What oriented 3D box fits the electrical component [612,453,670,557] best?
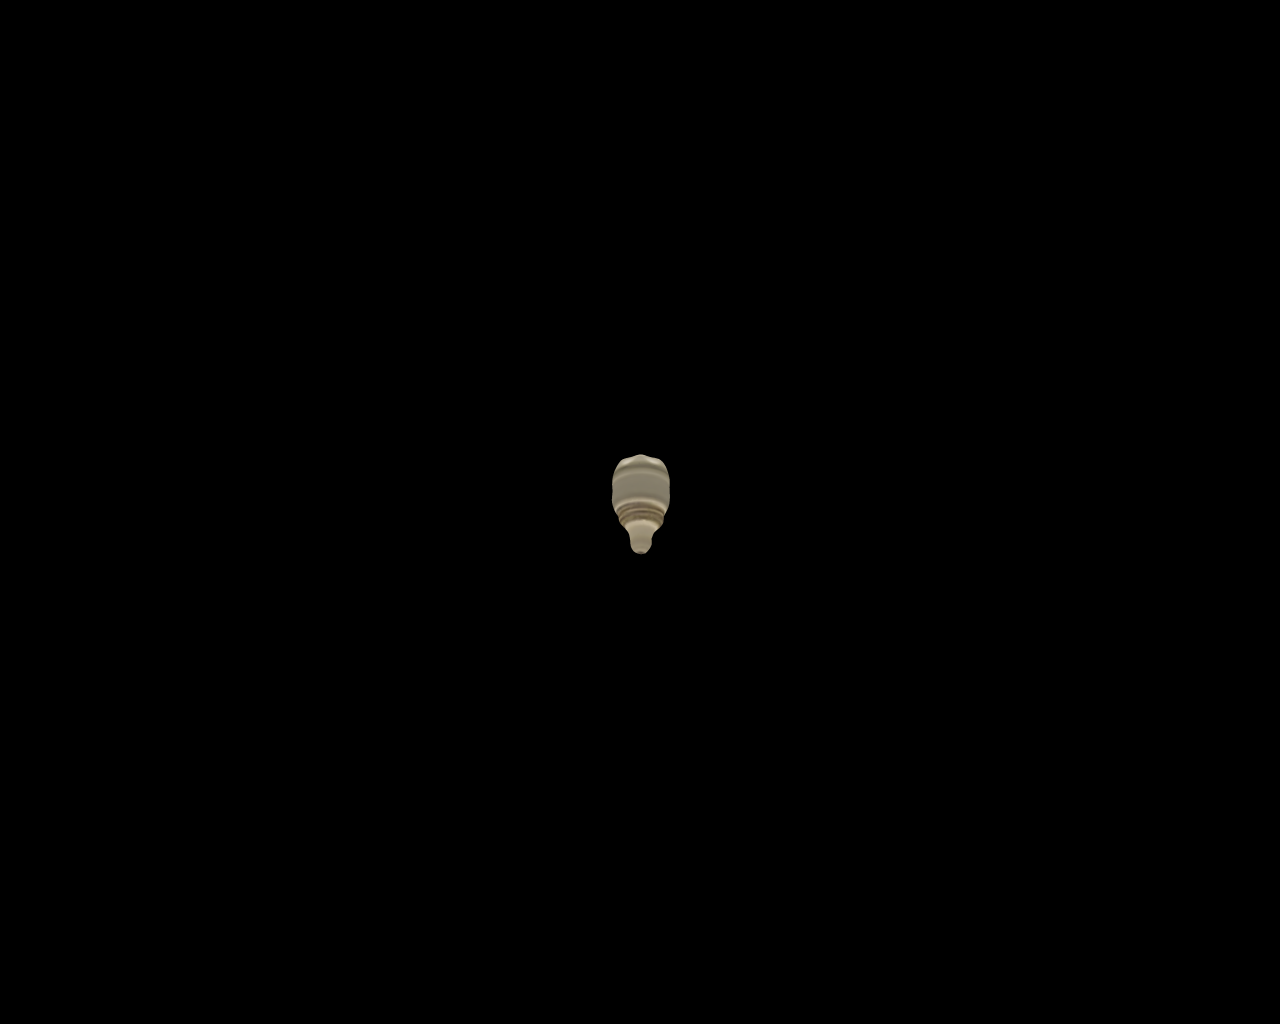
[{"bbox_3d":[0.001,-0.003,0.650,0.035,0.061,0.035,0,-26,0],"label":"electrical component"}]
